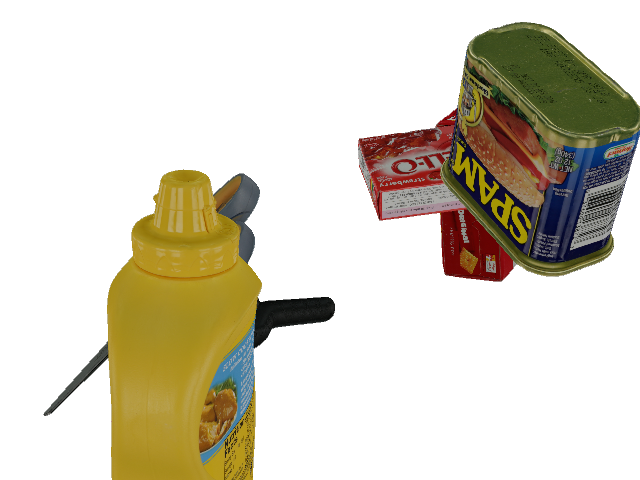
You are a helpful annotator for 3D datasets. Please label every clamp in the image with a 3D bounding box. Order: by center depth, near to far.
[{"bbox_3d":[-0.079,0.066,1.036,0.120,0.039,0.171,19,22,35],"label":"clamp"}]

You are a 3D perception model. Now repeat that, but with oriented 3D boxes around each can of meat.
[{"bbox_3d":[0.108,-0.047,0.531,0.057,0.084,0.102,-17,47,-21],"label":"can of meat"}]

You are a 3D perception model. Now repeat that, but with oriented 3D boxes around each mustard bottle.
[{"bbox_3d":[-0.054,0.064,0.434,0.058,0.192,0.096,8,23,11],"label":"mustard bottle"}]

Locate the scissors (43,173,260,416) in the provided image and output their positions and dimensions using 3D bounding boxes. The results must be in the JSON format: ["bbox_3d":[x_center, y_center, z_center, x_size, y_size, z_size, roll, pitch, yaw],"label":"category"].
[{"bbox_3d":[-0.099,0.047,0.631,0.016,0.202,0.096,36,4,-25],"label":"scissors"}]

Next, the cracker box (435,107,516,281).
[{"bbox_3d":[0.190,-0.072,1.136,0.072,0.164,0.213,4,21,27],"label":"cracker box"}]

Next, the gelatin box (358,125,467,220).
[{"bbox_3d":[0.078,-0.052,0.784,0.089,0.030,0.073,-8,37,-5],"label":"gelatin box"}]
